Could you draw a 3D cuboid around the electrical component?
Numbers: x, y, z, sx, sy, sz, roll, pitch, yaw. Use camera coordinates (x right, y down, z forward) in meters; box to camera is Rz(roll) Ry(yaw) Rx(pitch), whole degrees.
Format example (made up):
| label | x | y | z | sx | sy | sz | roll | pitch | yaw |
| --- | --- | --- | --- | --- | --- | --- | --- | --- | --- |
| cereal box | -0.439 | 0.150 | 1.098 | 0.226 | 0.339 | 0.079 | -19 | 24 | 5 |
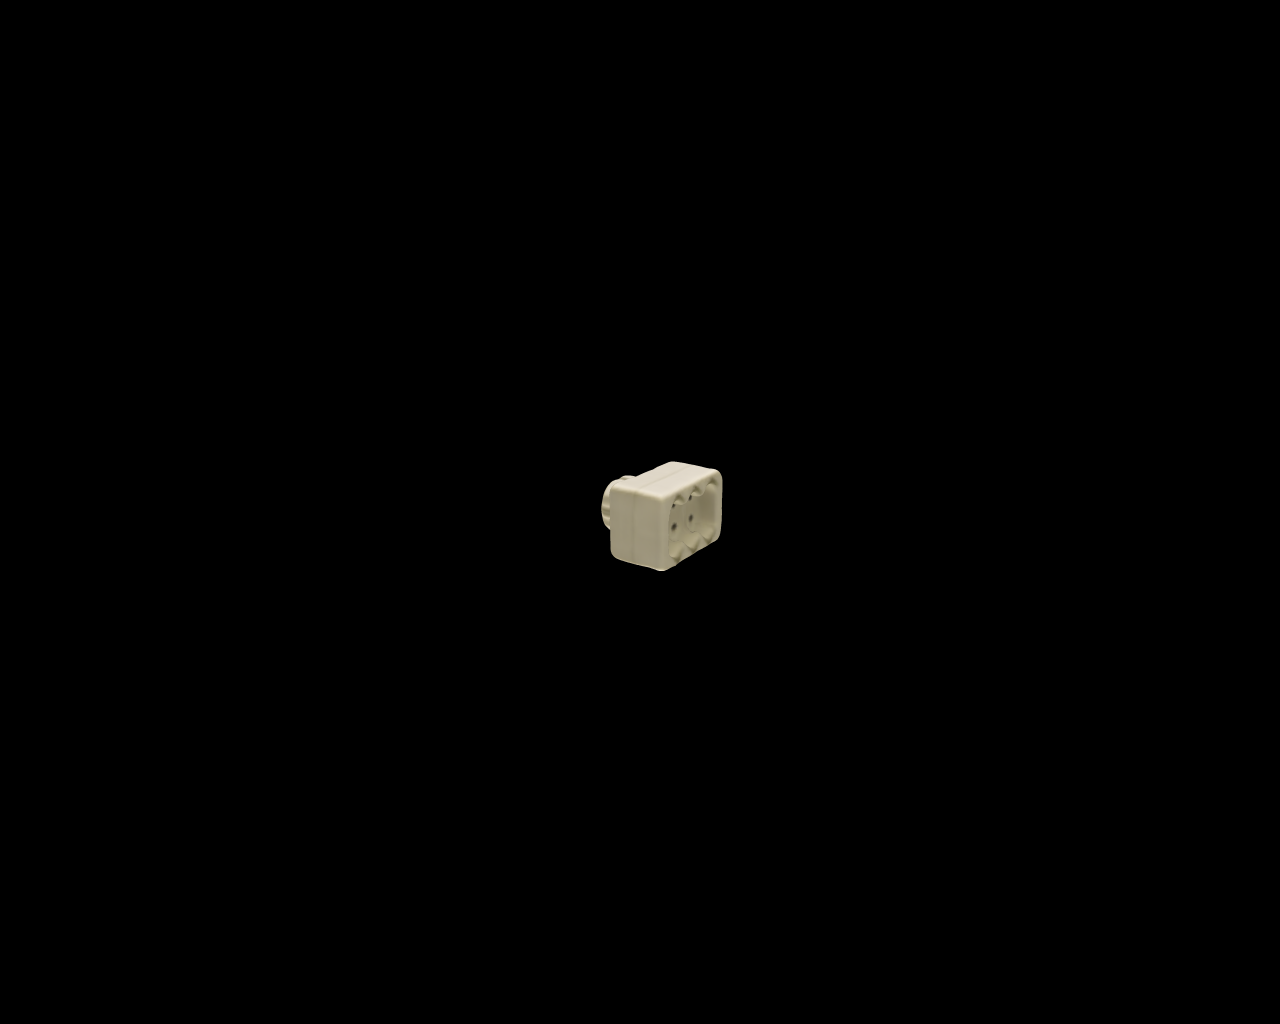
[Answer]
| label | x | y | z | sx | sy | sz | roll | pitch | yaw |
| --- | --- | --- | --- | --- | --- | --- | --- | --- | --- |
| electrical component | 0.001 | -0.003 | 0.650 | 0.077 | 0.047 | 0.066 | 14 | 24 | 33 |
